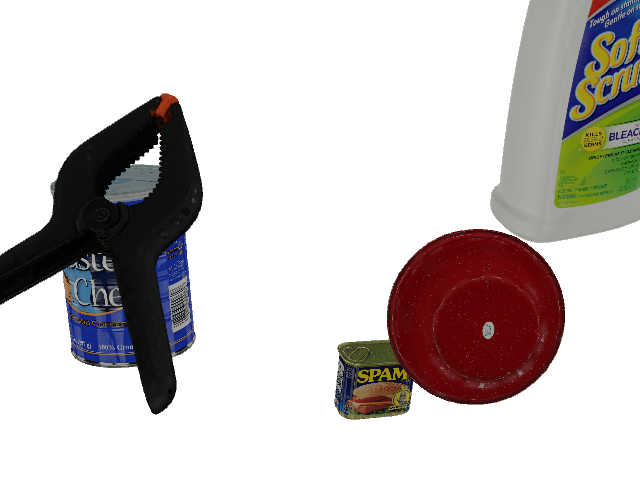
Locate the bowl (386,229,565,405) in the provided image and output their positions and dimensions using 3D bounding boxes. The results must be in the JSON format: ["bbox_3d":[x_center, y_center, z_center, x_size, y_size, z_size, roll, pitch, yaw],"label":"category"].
[{"bbox_3d":[0.141,0.073,0.937,0.162,0.162,0.055,0,7,-1],"label":"bowl"}]

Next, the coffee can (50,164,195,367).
[{"bbox_3d":[-0.157,0.018,0.859,0.103,0.140,0.103,-3,17,1],"label":"coffee can"}]

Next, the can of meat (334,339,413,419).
[{"bbox_3d":[0.070,0.178,1.366,0.102,0.084,0.057,-2,24,-17],"label":"can of meat"}]

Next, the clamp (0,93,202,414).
[{"bbox_3d":[-0.123,0.001,0.651,0.165,0.209,0.036,22,-28,16],"label":"clamp"}]

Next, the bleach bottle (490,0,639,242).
[{"bbox_3d":[0.162,-0.126,0.647,0.102,0.251,0.068,-11,31,-17],"label":"bleach bottle"}]
